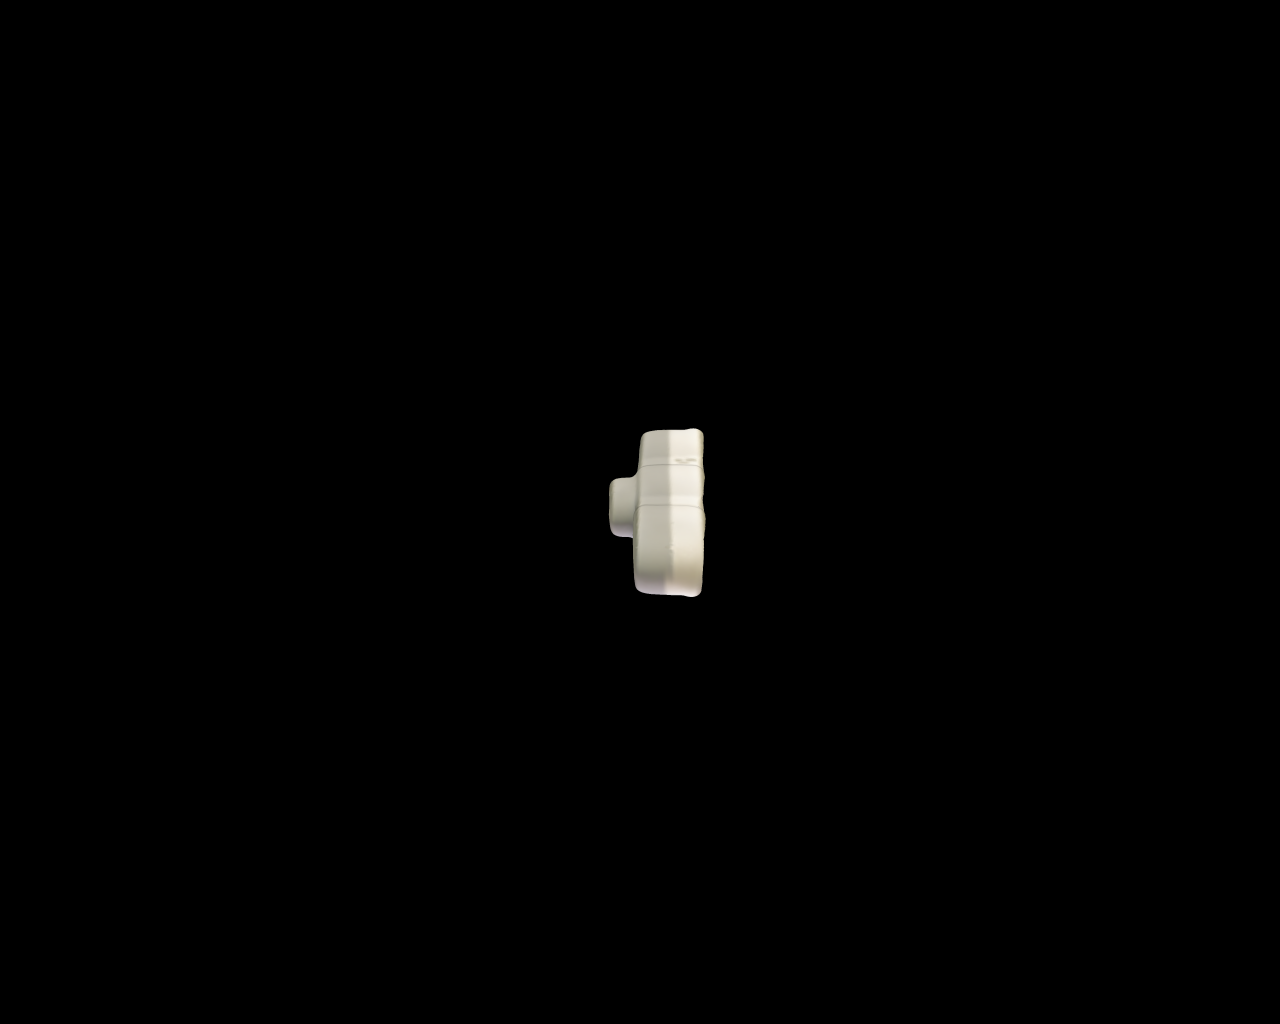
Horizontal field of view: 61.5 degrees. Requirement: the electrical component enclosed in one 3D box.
[{"bbox_3d":[0.001,-0.003,0.650,0.074,0.052,0.138,1,35,2],"label":"electrical component"}]
